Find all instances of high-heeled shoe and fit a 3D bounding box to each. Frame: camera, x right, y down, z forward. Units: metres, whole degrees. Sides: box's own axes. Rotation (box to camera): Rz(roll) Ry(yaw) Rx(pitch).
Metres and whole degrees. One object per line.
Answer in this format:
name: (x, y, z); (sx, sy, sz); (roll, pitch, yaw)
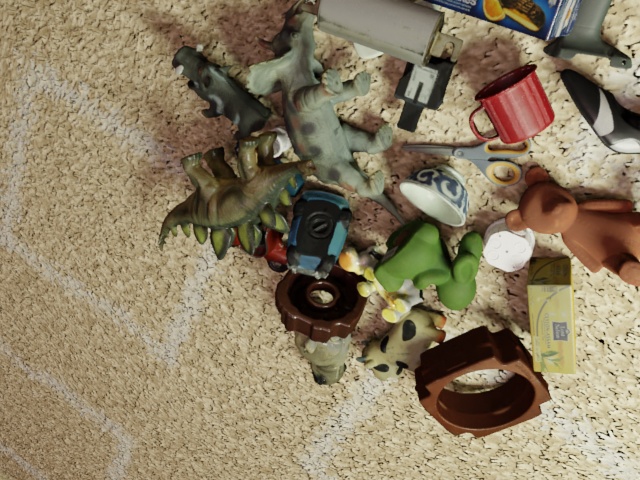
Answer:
high-heeled shoe: (0.452, -0.170, 0.716); (0.248, 0.086, 0.145); (45, 121, -8)

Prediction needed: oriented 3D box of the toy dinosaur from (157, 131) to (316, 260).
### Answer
toy dinosaur: (-0.173, -0.067, 0.962); (0.472, 0.105, 0.198); (-8, 101, 43)

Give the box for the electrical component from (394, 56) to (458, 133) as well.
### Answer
electrical component: (0.158, -0.230, 0.835); (0.075, 0.048, 0.119); (21, 123, 15)

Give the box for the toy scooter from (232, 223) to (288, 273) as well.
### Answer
toy scooter: (-0.123, -0.019, 1.048); (0.184, 0.075, 0.135); (32, 145, 6)

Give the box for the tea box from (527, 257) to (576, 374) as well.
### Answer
tea box: (0.385, 0.124, 0.889); (0.068, 0.098, 0.169); (-3, 116, 26)

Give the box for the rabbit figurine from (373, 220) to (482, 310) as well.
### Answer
rabbit figurine: (0.206, 0.043, 0.913); (0.170, 0.121, 0.159); (40, 131, -10)

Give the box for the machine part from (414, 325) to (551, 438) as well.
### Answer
machine part: (0.289, 0.257, 0.971); (0.201, 0.087, 0.201); (-31, 119, 22)

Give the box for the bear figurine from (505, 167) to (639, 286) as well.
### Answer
bear figurine: (0.389, -0.028, 0.794); (0.196, 0.132, 0.120); (28, 97, 4)

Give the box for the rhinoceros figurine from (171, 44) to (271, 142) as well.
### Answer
rhinoceros figurine: (-0.173, -0.254, 0.929); (0.190, 0.073, 0.112); (40, 167, -6)

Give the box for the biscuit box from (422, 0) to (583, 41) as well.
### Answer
biscuit box: (0.231, -0.321, 0.699); (0.203, 0.059, 0.062); (37, 137, 34)

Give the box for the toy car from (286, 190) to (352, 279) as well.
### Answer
toy car: (-0.002, -0.003, 0.992); (0.109, 0.161, 0.103); (11, 165, 7)

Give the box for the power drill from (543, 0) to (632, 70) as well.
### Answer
power drill: (0.380, -0.322, 0.665); (0.232, 0.086, 0.207); (14, 125, 19)

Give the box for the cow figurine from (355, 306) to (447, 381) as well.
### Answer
cow figurine: (0.152, 0.207, 1.050); (0.127, 0.085, 0.194); (25, 126, 3)

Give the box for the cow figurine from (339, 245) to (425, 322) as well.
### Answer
cow figurine: (0.116, 0.065, 0.995); (0.167, 0.098, 0.068); (46, 137, 17)

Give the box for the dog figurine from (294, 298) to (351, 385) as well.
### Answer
dog figurine: (0.005, 0.237, 1.086); (0.121, 0.172, 0.190); (15, 115, 30)

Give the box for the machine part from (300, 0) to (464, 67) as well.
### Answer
machine part: (0.086, -0.311, 0.766); (0.243, 0.079, 0.079); (23, 123, 12)

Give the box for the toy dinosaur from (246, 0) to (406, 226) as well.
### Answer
toy dinosaur: (0.007, -0.179, 0.898); (0.192, 0.131, 0.404); (5, 127, 42)

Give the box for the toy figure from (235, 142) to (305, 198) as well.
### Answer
toy figure: (-0.099, -0.138, 0.999); (0.154, 0.058, 0.064); (33, 86, 7)

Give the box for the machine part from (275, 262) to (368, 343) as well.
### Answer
machine part: (0.003, 0.109, 1.015); (0.179, 0.179, 0.056); (22, 139, 12)
